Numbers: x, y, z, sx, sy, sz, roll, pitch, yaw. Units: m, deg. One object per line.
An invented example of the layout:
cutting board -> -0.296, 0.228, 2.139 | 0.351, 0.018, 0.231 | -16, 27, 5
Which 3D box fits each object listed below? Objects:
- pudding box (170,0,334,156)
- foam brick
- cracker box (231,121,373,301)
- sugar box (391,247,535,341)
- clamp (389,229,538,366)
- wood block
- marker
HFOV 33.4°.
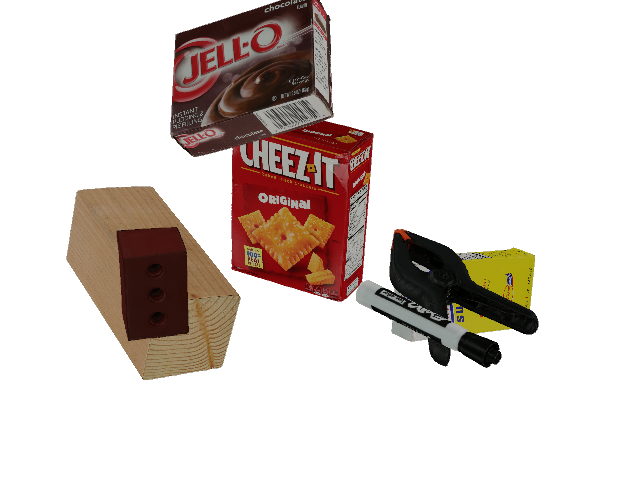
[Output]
pudding box -> -0.048, -0.115, 0.745 | 0.114, 0.090, 0.039 | -12, -30, 19
foam brick -> -0.139, 0.034, 0.883 | 0.053, 0.078, 0.051 | -6, 26, -14
cracker box -> -0.027, -0.044, 1.329 | 0.164, 0.214, 0.072 | 17, 33, 22
sugar box -> 0.169, 0.062, 1.249 | 0.175, 0.093, 0.048 | -5, 14, -32
clamp -> 0.131, 0.049, 1.045 | 0.120, 0.039, 0.171 | -5, 44, -26
wood block -> -0.174, 0.036, 1.075 | 0.090, 0.091, 0.206 | -5, 35, -35
marker -> 0.075, 0.058, 0.749 | 0.121, 0.020, 0.020 | 26, 16, 37
